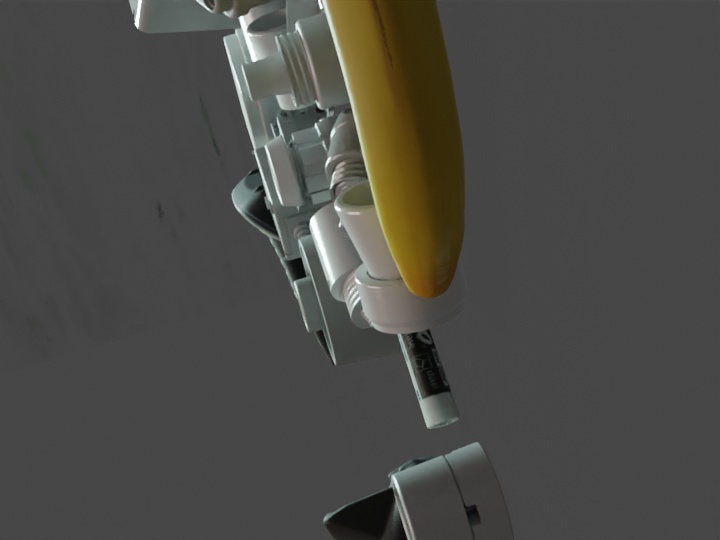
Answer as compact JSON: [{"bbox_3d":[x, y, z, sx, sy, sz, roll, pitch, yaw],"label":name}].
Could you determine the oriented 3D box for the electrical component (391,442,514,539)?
[{"bbox_3d":[0.045,0.119,0.535,0.055,0.047,0.055,164,90,-85],"label":"electrical component"}]

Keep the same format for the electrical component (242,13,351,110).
[{"bbox_3d":[-0.023,-0.095,0.498,0.048,0.062,0.048,164,90,-87],"label":"electrical component"}]

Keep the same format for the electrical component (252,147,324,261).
[{"bbox_3d":[-0.044,-0.057,0.871,0.096,0.061,0.061,-112,7,-46],"label":"electrical component"}]

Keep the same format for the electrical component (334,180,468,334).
[{"bbox_3d":[0.018,-0.008,0.438,0.045,0.045,0.055,-119,13,-69],"label":"electrical component"}]

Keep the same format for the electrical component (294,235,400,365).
[{"bbox_3d":[-0.015,0.019,0.804,0.108,0.060,0.108,164,90,-85],"label":"electrical component"}]

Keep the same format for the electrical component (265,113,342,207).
[{"bbox_3d":[-0.030,-0.069,0.701,0.066,0.055,0.048,-112,8,-49],"label":"electrical component"}]

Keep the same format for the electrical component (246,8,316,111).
[{"bbox_3d":[-0.049,-0.146,0.759,0.044,0.044,0.065,-115,5,-59],"label":"electrical component"}]

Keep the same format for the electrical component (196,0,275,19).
[{"bbox_3d":[-0.066,-0.181,0.452,0.109,0.056,0.108,43,146,32],"label":"electrical component"}]

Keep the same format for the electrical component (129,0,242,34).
[{"bbox_3d":[-0.122,-0.232,0.830,0.057,0.113,0.078,118,138,-56],"label":"electrical component"}]

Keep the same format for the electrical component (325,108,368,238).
[{"bbox_3d":[0.001,-0.042,0.472,0.035,0.035,0.061,81,-163,-56],"label":"electrical component"}]

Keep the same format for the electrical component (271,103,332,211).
[{"bbox_3d":[-0.037,-0.090,0.803,0.063,0.042,0.081,90,162,-61],"label":"electrical component"}]

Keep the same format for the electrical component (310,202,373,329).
[{"bbox_3d":[0.000,0.000,0.669,0.043,0.043,0.081,82,170,-59],"label":"electrical component"}]

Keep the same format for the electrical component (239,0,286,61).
[{"bbox_3d":[-0.061,-0.166,0.801,0.043,0.043,0.081,-150,42,-83],"label":"electrical component"}]

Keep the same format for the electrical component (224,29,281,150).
[{"bbox_3d":[-0.071,-0.145,0.905,0.113,0.057,0.078,81,171,-57],"label":"electrical component"}]
